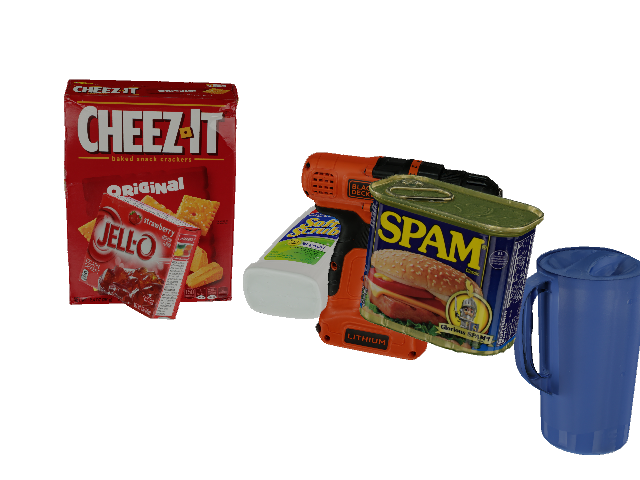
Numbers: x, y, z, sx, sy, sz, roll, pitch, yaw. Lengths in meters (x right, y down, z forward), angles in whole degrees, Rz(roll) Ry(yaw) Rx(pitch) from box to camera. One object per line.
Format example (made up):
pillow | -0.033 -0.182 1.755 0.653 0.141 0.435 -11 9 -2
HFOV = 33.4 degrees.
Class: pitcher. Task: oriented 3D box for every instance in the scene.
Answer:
pitcher | 0.321 0.137 1.314 0.149 0.243 0.144 5 17 20

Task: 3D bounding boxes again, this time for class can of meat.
can of meat | 0.075 0.014 0.642 0.102 0.084 0.057 18 23 29

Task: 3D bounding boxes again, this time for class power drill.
power drill | 0.070 0.014 0.995 0.185 0.188 0.057 9 20 17

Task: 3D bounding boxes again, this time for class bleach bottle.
bleach bottle | -0.002 0.000 1.323 0.103 0.068 0.250 7 33 19

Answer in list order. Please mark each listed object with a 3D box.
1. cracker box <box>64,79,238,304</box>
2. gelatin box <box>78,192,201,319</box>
cracker box | -0.166 -0.045 1.048 0.164 0.214 0.072 0 22 -9
gelatin box | -0.139 0.011 0.813 0.089 0.073 0.030 23 9 34
